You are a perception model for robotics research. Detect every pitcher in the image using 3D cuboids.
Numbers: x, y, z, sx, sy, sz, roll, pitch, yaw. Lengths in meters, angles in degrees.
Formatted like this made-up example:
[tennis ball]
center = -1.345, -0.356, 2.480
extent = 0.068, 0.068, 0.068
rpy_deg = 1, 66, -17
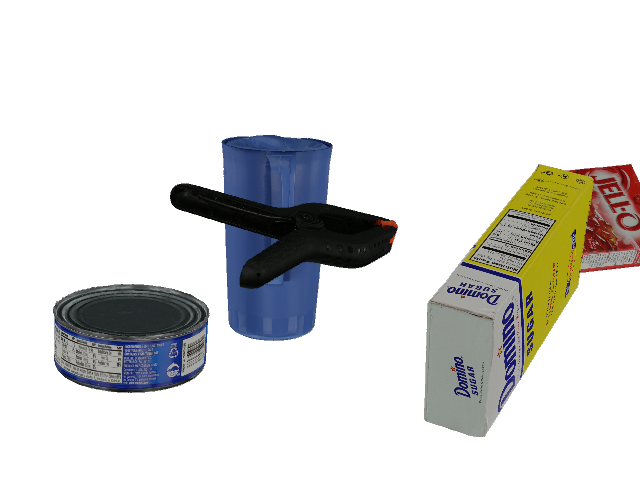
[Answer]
[pitcher]
center = -0.056, -0.004, 1.295
extent = 0.145, 0.243, 0.148
rpy_deg = 12, 16, 37

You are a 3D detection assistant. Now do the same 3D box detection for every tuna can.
[tuna can]
center = -0.106, 0.054, 0.597
extent = 0.086, 0.034, 0.086
rpy_deg = 4, 16, -1

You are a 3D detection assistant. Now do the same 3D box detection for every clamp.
[clamp]
center = -0.016, -0.001, 0.957
extent = 0.209, 0.036, 0.165
rpy_deg = 4, 27, -26

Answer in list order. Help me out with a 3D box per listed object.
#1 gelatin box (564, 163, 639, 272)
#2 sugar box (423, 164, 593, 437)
[gelatin box]
center = 0.225, -0.019, 0.849
extent = 0.073, 0.089, 0.030
rpy_deg = -6, -39, -6
[sugar box]
center = 0.120, 0.033, 0.667
extent = 0.048, 0.093, 0.176
rpy_deg = 15, 37, 23
